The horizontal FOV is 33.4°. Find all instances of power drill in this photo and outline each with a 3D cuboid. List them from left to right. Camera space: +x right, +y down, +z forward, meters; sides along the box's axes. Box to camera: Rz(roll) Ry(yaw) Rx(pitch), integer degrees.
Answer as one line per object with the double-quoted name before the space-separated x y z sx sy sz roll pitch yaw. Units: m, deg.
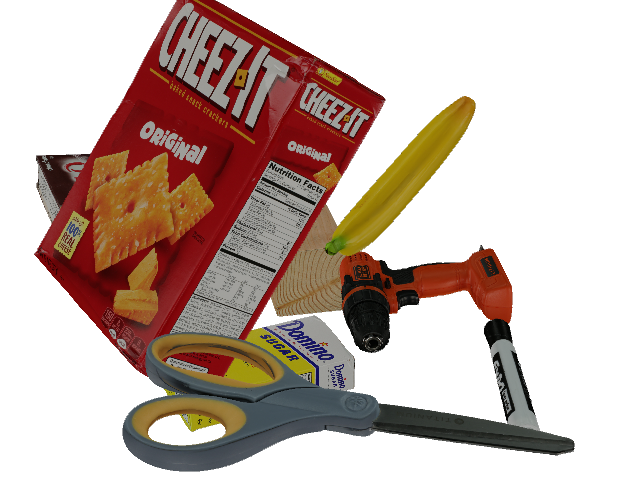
"power drill" 0.116 0.063 1.202 0.187 0.057 0.184 -3 28 -3

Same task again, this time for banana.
"banana" 0.074 -0.051 0.984 0.037 0.197 0.070 42 -10 -4

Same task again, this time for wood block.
"wood block" -0.031 0.004 1.367 0.090 0.090 0.206 -5 28 -11

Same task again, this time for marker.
"marker" 0.127 0.091 0.716 0.020 0.020 0.121 0 31 -1

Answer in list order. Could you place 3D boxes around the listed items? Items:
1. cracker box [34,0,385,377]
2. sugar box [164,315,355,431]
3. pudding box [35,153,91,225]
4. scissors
"cracker box" -0.080 -0.037 0.679 0.072 0.214 0.164 23 10 -44
"sugar box" -0.063 0.129 1.064 0.176 0.048 0.093 -14 31 -21
"pudding box" -0.196 -0.040 0.937 0.089 0.039 0.114 -3 26 -25
"scissors" 0.001 0.085 0.469 0.202 0.016 0.096 16 34 22
